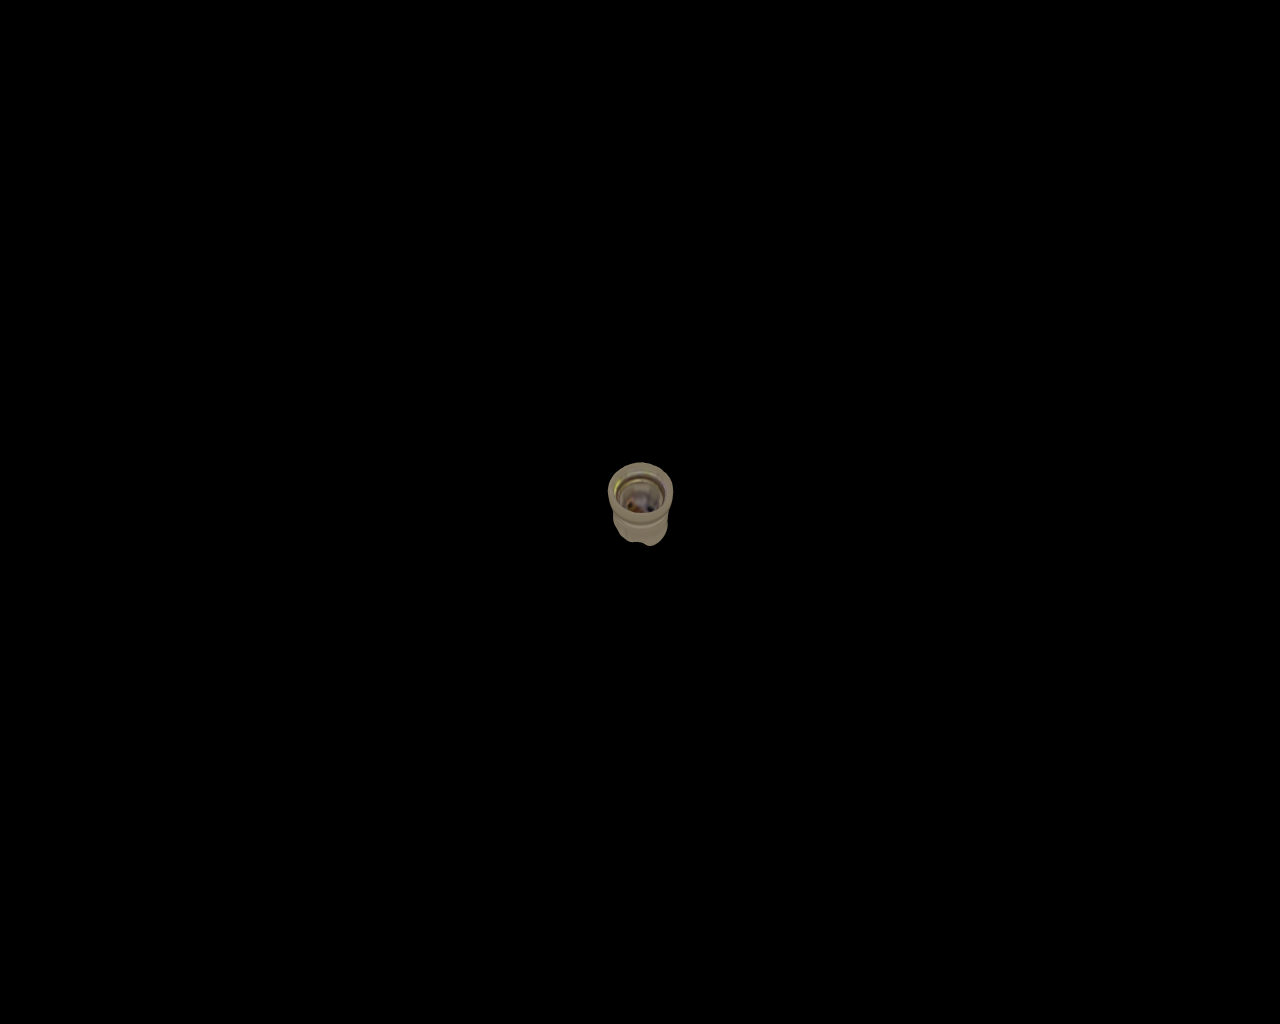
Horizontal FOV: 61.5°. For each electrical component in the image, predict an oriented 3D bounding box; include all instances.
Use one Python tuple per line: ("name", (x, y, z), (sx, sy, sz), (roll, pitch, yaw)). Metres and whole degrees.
("electrical component", (0.001, -0.003, 0.650), (0.040, 0.040, 0.046), (0, -32, 0))
